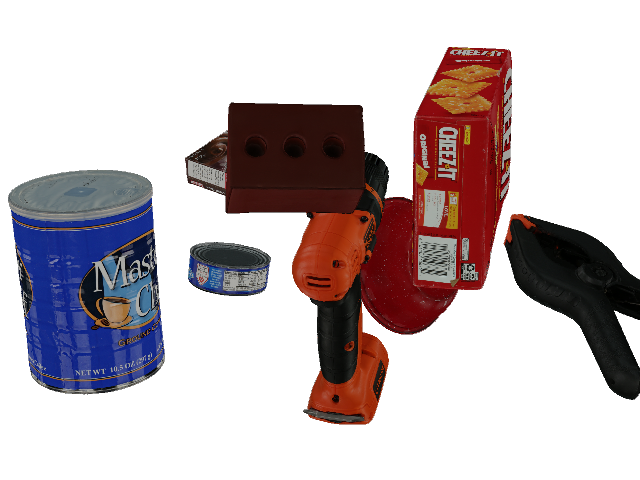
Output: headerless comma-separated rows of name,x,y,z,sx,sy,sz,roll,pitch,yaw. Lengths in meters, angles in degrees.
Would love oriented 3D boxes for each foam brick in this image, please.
foam brick,-0.016,-0.047,0.618,0.078,0.053,0.051,-1,-14,-5

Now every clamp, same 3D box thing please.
clamp,0.202,0.036,0.746,0.120,0.039,0.172,-8,43,-31

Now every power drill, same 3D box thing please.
power drill,0.023,0.040,0.869,0.057,0.188,0.184,4,32,16

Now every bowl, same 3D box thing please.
bowl,0.113,0.026,1.221,0.161,0.162,0.055,0,-7,-41

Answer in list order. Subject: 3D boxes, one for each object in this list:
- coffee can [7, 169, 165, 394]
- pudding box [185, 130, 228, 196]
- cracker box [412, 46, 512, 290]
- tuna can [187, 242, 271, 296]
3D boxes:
coffee can,-0.172,0.028,0.795,0.103,0.140,0.103,-1,20,0
pudding box,-0.095,-0.094,1.288,0.090,0.039,0.113,19,38,25
cracker box,0.136,-0.074,0.998,0.072,0.164,0.213,5,26,14
tuna can,-0.097,0.030,1.127,0.086,0.034,0.086,7,15,-2
